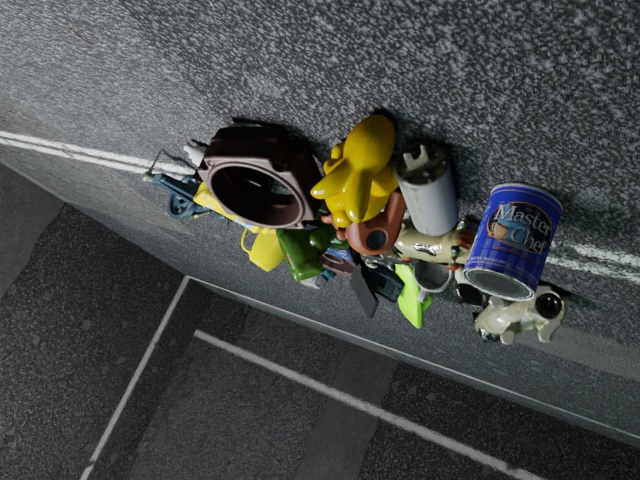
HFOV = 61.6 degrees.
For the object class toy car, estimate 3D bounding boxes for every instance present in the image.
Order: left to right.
[{"bbox_3d":[-0.019,0.091,1.587,0.109,0.103,0.161,17,161,28],"label":"toy car"},{"bbox_3d":[0.337,0.105,1.185,0.074,0.056,0.201,10,161,23],"label":"toy car"}]

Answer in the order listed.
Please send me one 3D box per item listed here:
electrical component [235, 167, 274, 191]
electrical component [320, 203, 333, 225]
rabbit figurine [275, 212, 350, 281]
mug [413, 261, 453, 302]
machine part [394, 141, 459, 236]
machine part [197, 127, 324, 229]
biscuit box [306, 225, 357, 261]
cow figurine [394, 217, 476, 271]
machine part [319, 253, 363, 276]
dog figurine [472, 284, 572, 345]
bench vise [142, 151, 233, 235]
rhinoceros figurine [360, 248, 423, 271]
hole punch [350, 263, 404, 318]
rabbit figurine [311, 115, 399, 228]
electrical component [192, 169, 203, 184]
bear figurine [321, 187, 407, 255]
[{"bbox_3d":[-0.165,-0.136,1.134,0.134,0.058,0.115,24,163,1],"label":"electrical component"},{"bbox_3d":[0.000,-0.065,1.104,0.102,0.045,0.078,22,179,-20],"label":"electrical component"},{"bbox_3d":[-0.002,-0.004,1.193,0.121,0.170,0.159,108,138,-73],"label":"rabbit figurine"},{"bbox_3d":[0.248,0.088,1.178,0.081,0.109,0.107,19,176,20],"label":"mug"},{"bbox_3d":[0.165,-0.073,0.809,0.079,0.079,0.243,16,163,27],"label":"machine part"},{"bbox_3d":[-0.104,-0.107,0.979,0.202,0.087,0.200,4,146,23],"label":"machine part"},{"bbox_3d":[-0.003,-0.014,1.284,0.203,0.063,0.059,18,164,23],"label":"biscuit box"},{"bbox_3d":[0.220,0.004,0.980,0.195,0.085,0.127,14,168,36],"label":"cow figurine"},{"bbox_3d":[0.040,0.032,1.388,0.179,0.056,0.179,23,163,7],"label":"machine part"},{"bbox_3d":[0.418,0.156,1.129,0.172,0.121,0.190,-4,169,7],"label":"dog figurine"},{"bbox_3d":[-0.324,-0.112,1.340,0.224,0.129,0.240,10,165,44],"label":"bench vise"},{"bbox_3d":[0.149,0.021,1.166,0.112,0.073,0.190,26,166,-28],"label":"rhinoceros figurine"},{"bbox_3d":[0.134,0.108,1.286,0.116,0.092,0.142,60,165,24],"label":"hole punch"},{"bbox_3d":[0.054,-0.105,0.782,0.122,0.162,0.173,34,148,8],"label":"rabbit figurine"},{"bbox_3d":[-0.236,-0.123,1.248,0.119,0.075,0.047,17,163,12],"label":"electrical component"},{"bbox_3d":[0.076,-0.055,0.980,0.120,0.131,0.196,-4,-155,-12],"label":"bear figurine"}]
